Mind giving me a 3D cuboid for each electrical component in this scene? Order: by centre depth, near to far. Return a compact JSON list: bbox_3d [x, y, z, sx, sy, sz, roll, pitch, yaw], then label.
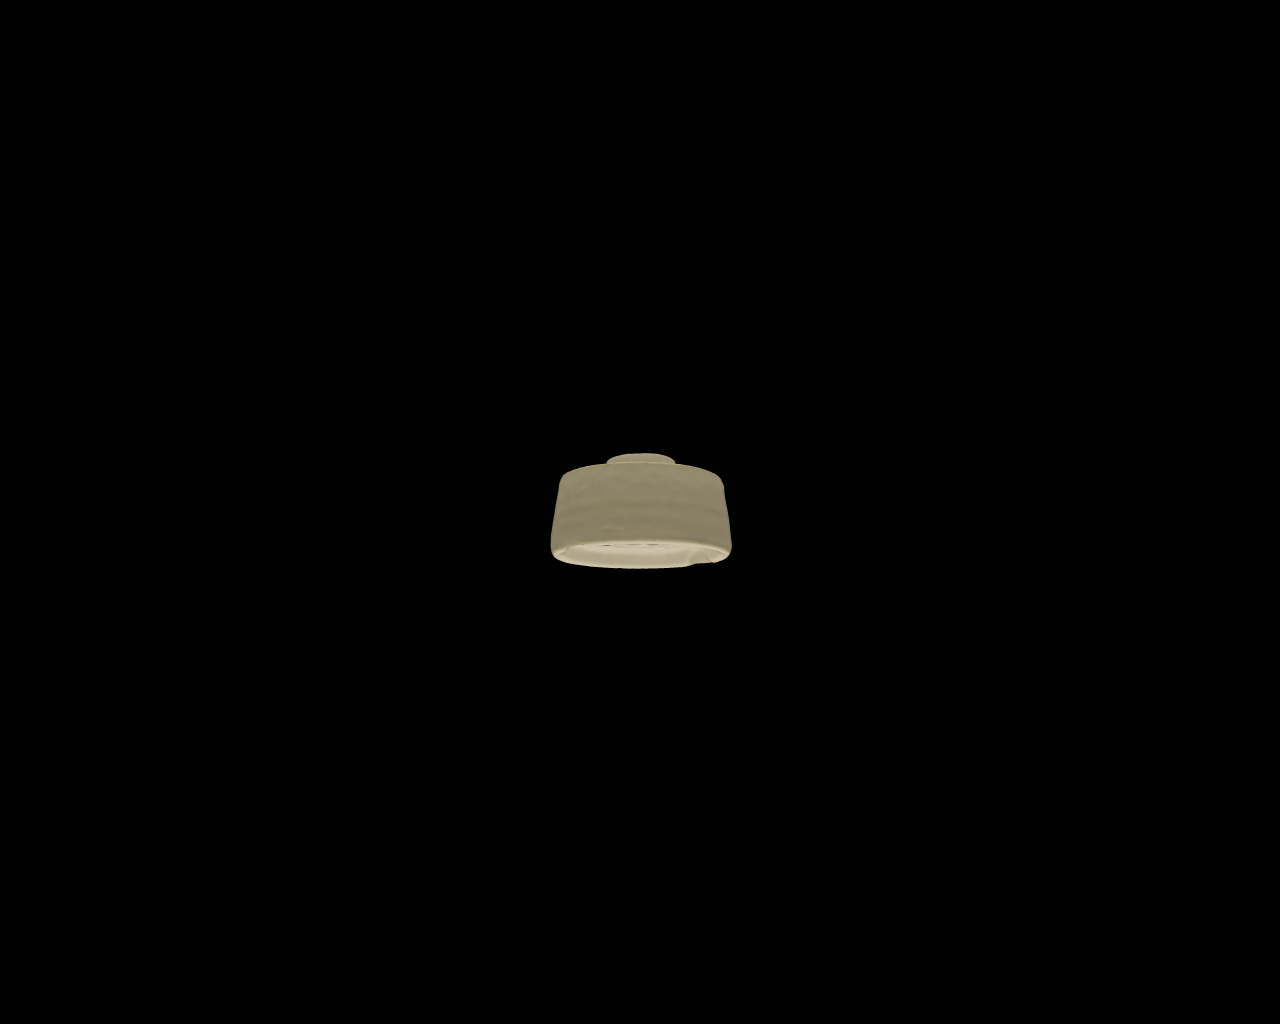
[{"bbox_3d":[0.001,-0.003,0.650,0.108,0.060,0.108,0,-11,0],"label":"electrical component"}]
